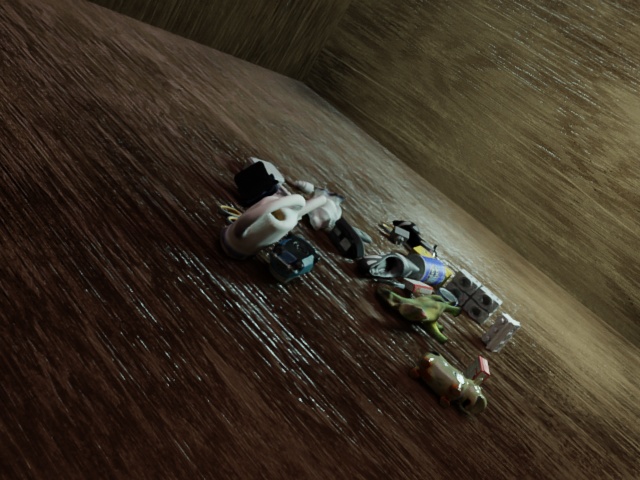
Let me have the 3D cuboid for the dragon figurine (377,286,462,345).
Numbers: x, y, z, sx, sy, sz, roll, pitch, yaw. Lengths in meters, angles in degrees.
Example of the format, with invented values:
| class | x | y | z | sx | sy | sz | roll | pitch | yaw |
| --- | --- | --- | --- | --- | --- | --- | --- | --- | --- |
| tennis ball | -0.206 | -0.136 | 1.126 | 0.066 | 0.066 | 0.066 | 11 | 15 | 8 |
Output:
| class | x | y | z | sx | sy | sz | roll | pitch | yaw |
| --- | --- | --- | --- | --- | --- | --- | --- | --- | --- |
| dragon figurine | 0.288 | 0.191 | 1.581 | 0.242 | 0.122 | 0.412 | 28 | 5 | -2 |

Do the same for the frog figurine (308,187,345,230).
| class | x | y | z | sx | sy | sz | roll | pitch | yaw |
| --- | --- | --- | --- | --- | --- | --- | --- | --- | --- |
| frog figurine | 0.005 | -0.090 | 1.787 | 0.136 | 0.121 | 0.163 | 35 | 54 | -26 |

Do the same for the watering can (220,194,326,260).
| class | x | y | z | sx | sy | sz | roll | pitch | yaw |
| --- | --- | --- | --- | --- | --- | --- | --- | --- | --- |
| watering can | -0.119 | -0.046 | 1.320 | 0.104 | 0.222 | 0.349 | 58 | 23 | 8 |
